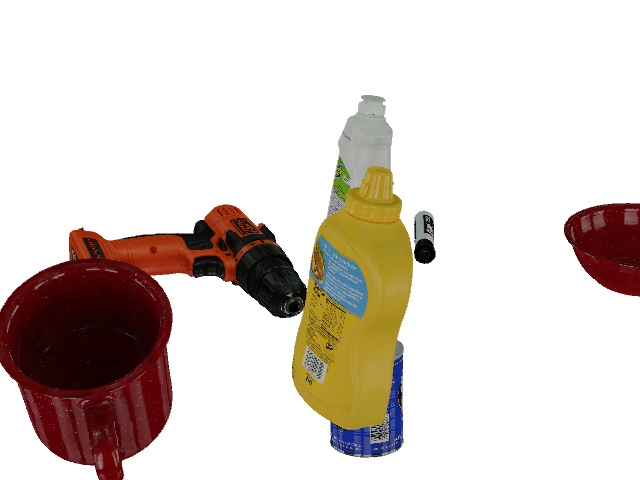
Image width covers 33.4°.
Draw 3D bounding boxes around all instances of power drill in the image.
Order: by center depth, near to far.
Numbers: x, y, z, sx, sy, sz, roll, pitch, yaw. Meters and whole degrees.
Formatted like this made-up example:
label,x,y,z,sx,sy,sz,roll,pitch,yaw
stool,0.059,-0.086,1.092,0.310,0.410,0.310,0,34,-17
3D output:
label,x,y,z,sx,sy,sz,roll,pitch,yaw
power drill,-0.122,0.028,0.961,0.187,0.057,0.185,-7,26,-24

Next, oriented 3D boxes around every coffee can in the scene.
label,x,y,z,sx,sy,sz,roll,pitch,yaw
coffee can,0.063,0.211,1.463,0.103,0.140,0.103,-1,15,0

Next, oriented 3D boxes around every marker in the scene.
label,x,y,z,sx,sy,sz,roll,pitch,yaw
marker,0.095,-0.004,0.983,0.020,0.020,0.121,0,16,5

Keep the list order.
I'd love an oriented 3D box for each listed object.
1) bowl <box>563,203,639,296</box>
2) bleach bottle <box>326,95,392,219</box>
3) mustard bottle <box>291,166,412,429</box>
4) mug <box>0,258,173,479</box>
label,x,y,z,sx,sy,sz,roll,pitch,yaw
bowl,0.344,0.015,1.156,0.162,0.055,0.162,-2,26,1
bleach bottle,0.047,-0.041,1.241,0.068,0.251,0.103,-1,21,-23
mustard bottle,0.027,0.037,0.795,0.058,0.192,0.096,-4,26,-29
mug,-0.122,0.079,0.583,0.093,0.117,0.081,-13,-40,-13
